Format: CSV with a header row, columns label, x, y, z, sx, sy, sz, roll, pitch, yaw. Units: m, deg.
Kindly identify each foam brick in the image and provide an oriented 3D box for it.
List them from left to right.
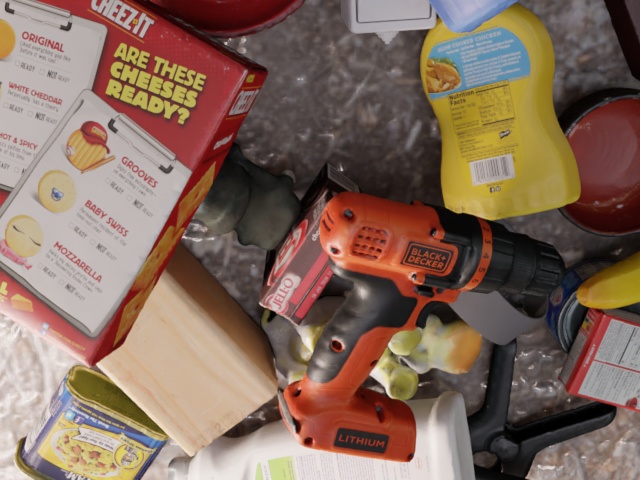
label,x,y,z,sx,sy,sz,roll,pitch,yaw
foam brick,0.249,-0.158,0.783,0.053,0.051,0.078,-27,113,5

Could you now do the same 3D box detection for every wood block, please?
label,x,y,z,sx,sy,sz,roll,pitch,yaw
wood block,-0.131,0.051,0.807,0.090,0.091,0.206,-37,111,9

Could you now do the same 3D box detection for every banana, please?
label,x,y,z,sx,sy,sz,roll,pitch,yaw
banana,0.280,-0.002,0.839,0.197,0.037,0.069,-43,120,-9

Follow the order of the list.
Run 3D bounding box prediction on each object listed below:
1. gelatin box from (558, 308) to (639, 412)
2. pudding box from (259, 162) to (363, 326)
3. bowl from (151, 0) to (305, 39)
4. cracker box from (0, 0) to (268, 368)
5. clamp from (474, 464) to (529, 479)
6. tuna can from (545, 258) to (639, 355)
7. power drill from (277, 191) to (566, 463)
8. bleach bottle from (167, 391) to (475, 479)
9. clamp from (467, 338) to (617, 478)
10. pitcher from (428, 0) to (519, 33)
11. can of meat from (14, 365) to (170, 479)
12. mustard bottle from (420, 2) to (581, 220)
label,x,y,z,sx,sy,sz,roll,pitch,yaw
gelatin box,0.248,0.097,0.862,0.089,0.030,0.073,16,108,-13
pudding box,-0.005,0.001,0.787,0.039,0.113,0.090,33,106,-8
bowl,-0.068,-0.212,0.725,0.162,0.055,0.162,-2,112,-5
cracker box,-0.155,-0.054,0.675,0.164,0.072,0.214,31,103,4
clamp,0.095,0.215,0.904,0.210,0.036,0.165,37,115,-1
tuna can,0.231,0.060,0.881,0.086,0.034,0.086,-2,113,-5
power drill,0.063,0.064,0.745,0.184,0.057,0.188,14,111,-21
bleach bottle,-0.006,0.180,0.864,0.251,0.068,0.102,-5,105,17
clamp,0.168,0.170,0.914,0.120,0.039,0.172,29,113,0
pitcher,0.071,-0.259,0.648,0.149,0.144,0.243,-31,95,24
can of meat,-0.182,0.162,0.866,0.102,0.057,0.084,30,104,-17
mustard bottle,0.122,-0.112,0.765,0.096,0.058,0.191,-10,93,35
